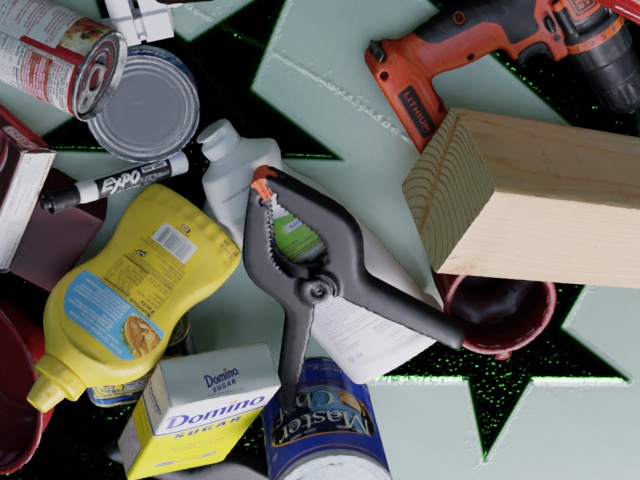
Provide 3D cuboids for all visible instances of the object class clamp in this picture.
[{"bbox_3d":[-0.007,0.039,0.832,0.165,0.036,0.210,-30,112,16],"label":"clamp"},{"bbox_3d":[-0.117,0.222,0.979,0.171,0.039,0.120,-11,122,-6],"label":"clamp"}]

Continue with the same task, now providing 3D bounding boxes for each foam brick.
[{"bbox_3d":[-0.210,-0.008,0.844,0.053,0.051,0.078,30,109,-19],"label":"foam brick"}]

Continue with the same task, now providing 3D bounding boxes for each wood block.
[{"bbox_3d":[0.180,-0.029,0.820,0.205,0.090,0.091,5,137,-27],"label":"wood block"}]

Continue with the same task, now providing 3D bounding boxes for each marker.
[{"bbox_3d":[-0.157,-0.045,0.818,0.120,0.020,0.020,-21,122,-31],"label":"marker"}]

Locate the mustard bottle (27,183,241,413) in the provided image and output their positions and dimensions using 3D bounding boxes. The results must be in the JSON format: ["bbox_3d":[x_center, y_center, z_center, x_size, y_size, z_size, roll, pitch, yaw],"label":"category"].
[{"bbox_3d":[-0.153,0.053,0.817,0.096,0.058,0.191,40,66,-2],"label":"mustard bottle"}]

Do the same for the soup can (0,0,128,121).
[{"bbox_3d":[-0.197,-0.135,0.753,0.102,0.068,0.069,25,113,9],"label":"soup can"}]

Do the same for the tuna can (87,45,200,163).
[{"bbox_3d":[-0.135,-0.105,0.814,0.086,0.034,0.086,-3,117,-6],"label":"tuna can"}]

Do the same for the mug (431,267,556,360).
[{"bbox_3d":[0.143,0.045,0.896,0.093,0.081,0.117,-16,117,1],"label":"mug"}]

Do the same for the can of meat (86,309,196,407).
[{"bbox_3d":[-0.153,0.091,0.885,0.102,0.057,0.084,-8,140,-2],"label":"can of meat"}]

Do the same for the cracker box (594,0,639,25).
[{"bbox_3d":[0.249,-0.262,0.734,0.164,0.072,0.214,23,96,-17],"label":"cracker box"}]

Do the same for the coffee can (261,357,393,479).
[{"bbox_3d":[0.004,0.181,0.915,0.102,0.140,0.103,-3,117,-6],"label":"coffee can"}]

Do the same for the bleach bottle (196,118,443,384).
[{"bbox_3d":[-0.006,0.001,0.868,0.103,0.068,0.250,-33,114,12],"label":"bleach bottle"}]

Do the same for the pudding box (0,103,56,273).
[{"bbox_3d":[-0.254,-0.043,0.801,0.039,0.090,0.114,-9,131,-54],"label":"pudding box"}]

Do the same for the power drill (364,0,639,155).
[{"bbox_3d":[0.143,-0.137,0.821,0.188,0.057,0.184,-33,112,6],"label":"power drill"}]

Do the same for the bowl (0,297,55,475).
[{"bbox_3d":[-0.266,0.105,0.867,0.162,0.055,0.162,10,109,29],"label":"bowl"}]

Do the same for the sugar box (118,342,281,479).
[{"bbox_3d":[-0.103,0.144,0.878,0.093,0.048,0.176,-8,156,-25],"label":"sugar box"}]
